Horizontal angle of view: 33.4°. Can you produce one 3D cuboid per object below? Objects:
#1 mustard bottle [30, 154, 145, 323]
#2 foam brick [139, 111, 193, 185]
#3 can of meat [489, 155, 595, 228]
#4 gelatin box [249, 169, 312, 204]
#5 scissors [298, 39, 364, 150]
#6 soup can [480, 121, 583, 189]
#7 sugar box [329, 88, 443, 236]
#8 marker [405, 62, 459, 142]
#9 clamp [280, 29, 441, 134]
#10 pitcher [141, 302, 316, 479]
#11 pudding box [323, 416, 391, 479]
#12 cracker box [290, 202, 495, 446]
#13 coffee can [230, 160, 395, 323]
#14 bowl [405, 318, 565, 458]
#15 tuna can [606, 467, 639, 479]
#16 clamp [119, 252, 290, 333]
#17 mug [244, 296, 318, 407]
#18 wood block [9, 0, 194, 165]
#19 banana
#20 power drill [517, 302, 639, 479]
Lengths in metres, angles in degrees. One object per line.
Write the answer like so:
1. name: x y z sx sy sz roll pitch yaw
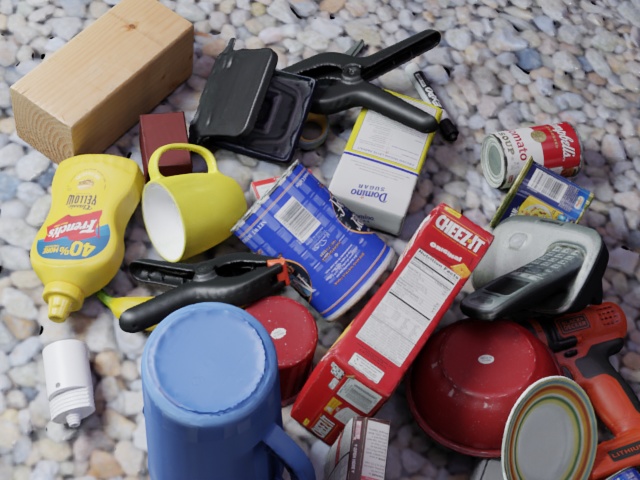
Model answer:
1. mustard bottle: -0.249 0.000 1.113 0.096 0.058 0.191 2 56 11
2. foam brick: -0.173 -0.098 1.196 0.051 0.053 0.078 -5 59 -13
3. can of meat: 0.249 -0.034 1.199 0.084 0.102 0.057 30 58 7
4. gelatin box: -0.030 -0.030 1.190 0.073 0.030 0.089 -14 63 -19
5. scissors: 0.011 -0.174 1.299 0.201 0.016 0.096 -34 66 -26
6. soup can: 0.249 -0.100 1.262 0.102 0.068 0.068 -10 59 -15
7. sugar box: 0.075 -0.094 1.240 0.093 0.048 0.176 19 58 6
8. marker: 0.138 -0.170 1.317 0.020 0.020 0.121 -16 61 -19
9. clamp: 0.045 -0.179 1.250 0.210 0.036 0.164 -6 49 4
10. pitcher: -0.084 0.157 0.930 0.149 0.243 0.145 -7 62 -8
11. pudding box: 0.029 0.224 0.985 0.039 0.114 0.090 13 56 -7
12. cracker box: 0.069 0.086 1.049 0.072 0.164 0.213 35 58 5
13. coffee can: -0.007 0.001 1.105 0.140 0.103 0.102 43 58 -5
14. bowl: 0.163 0.130 1.046 0.162 0.055 0.162 -3 50 4
15. tuna can: 0.276 0.255 1.023 0.086 0.086 0.034 -23 62 -23
16. clamp: -0.119 0.040 1.070 0.171 0.039 0.120 -11 34 -8
17. mug: -0.057 0.103 1.067 0.117 0.082 0.093 31 57 11
18. wood block: -0.244 -0.182 1.217 0.091 0.090 0.205 34 58 14
19. banana: -0.129 0.059 1.110 0.197 0.037 0.069 -10 60 -16
20. power drill: 0.261 0.160 1.100 0.184 0.057 0.188 -14 62 -13
